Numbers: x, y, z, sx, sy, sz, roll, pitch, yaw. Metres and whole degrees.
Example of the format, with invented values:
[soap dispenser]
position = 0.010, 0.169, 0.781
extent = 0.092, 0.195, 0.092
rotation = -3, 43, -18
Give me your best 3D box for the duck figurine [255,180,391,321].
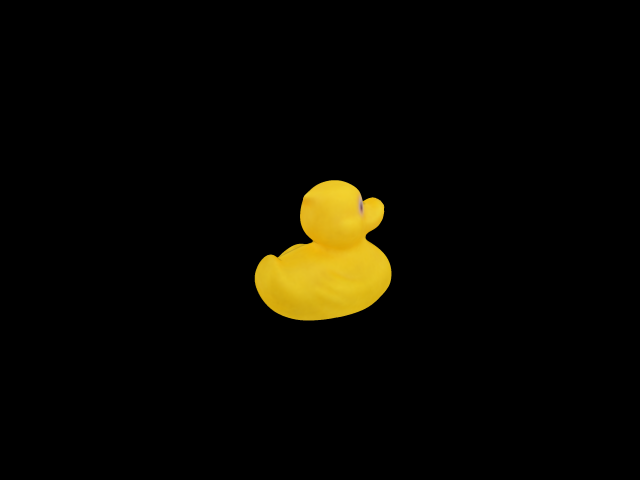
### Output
[duck figurine]
position = 0.004, 0.001, 0.400
extent = 0.105, 0.086, 0.077
rotation = -15, 32, -27
